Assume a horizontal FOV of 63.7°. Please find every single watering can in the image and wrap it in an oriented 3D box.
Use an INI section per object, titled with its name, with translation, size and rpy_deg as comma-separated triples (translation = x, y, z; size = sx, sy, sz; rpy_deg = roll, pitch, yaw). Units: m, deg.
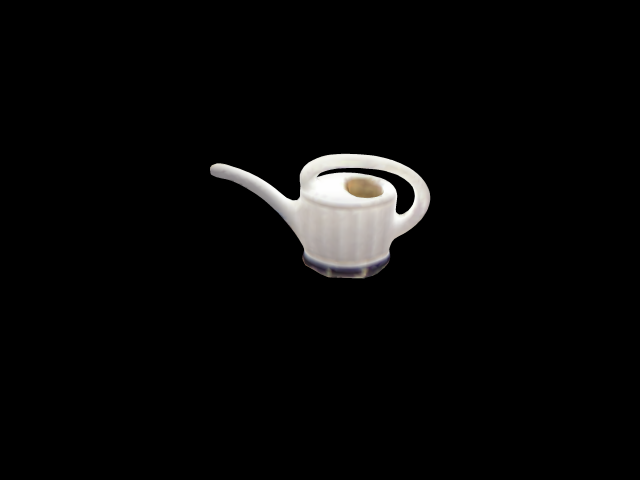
[watering can]
translation = 0.003, -0.043, 0.850
size = 0.348, 0.219, 0.106
rpy_deg = 1, 36, 2
